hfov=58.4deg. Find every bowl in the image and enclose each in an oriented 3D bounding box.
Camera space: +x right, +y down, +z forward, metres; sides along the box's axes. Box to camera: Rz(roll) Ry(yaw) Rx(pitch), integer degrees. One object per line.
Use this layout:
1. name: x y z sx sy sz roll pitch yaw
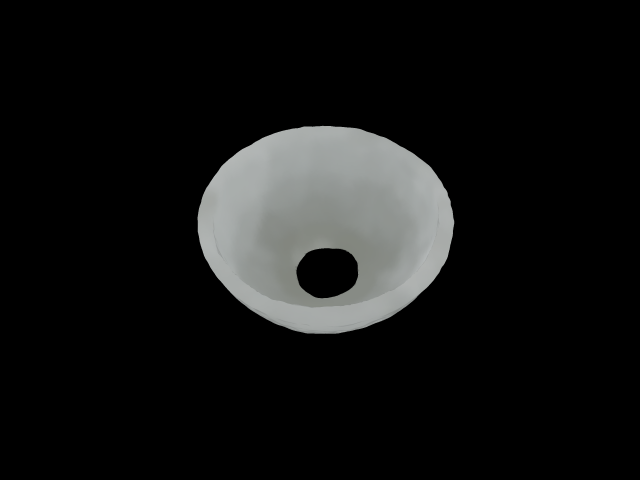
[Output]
1. bowl: 0.004 0.001 0.400 0.167 0.075 0.167 0 53 0
